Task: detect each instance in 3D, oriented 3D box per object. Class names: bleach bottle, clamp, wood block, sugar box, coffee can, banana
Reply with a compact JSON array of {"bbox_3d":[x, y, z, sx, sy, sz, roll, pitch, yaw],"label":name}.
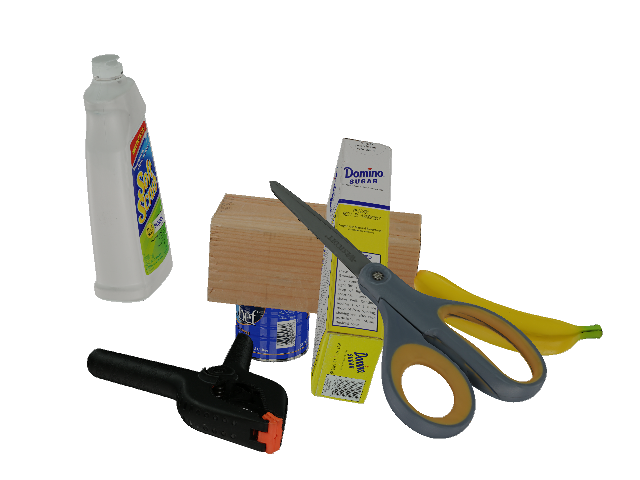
[{"bbox_3d":[-0.211,-0.068,1.124,0.068,0.251,0.102,3,26,16],"label":"bleach bottle"},{"bbox_3d":[-0.084,0.126,0.928,0.164,0.036,0.210,-8,19,-39],"label":"clamp"},{"bbox_3d":[-0.005,0.017,1.089,0.206,0.091,0.090,7,22,3],"label":"wood block"},{"bbox_3d":[0.025,0.020,0.787,0.048,0.176,0.093,10,-37,-2],"label":"sugar box"},{"bbox_3d":[-0.064,0.079,1.440,0.103,0.140,0.103,2,20,-1],"label":"coffee can"},{"bbox_3d":[0.153,0.068,0.977,0.198,0.037,0.069,20,15,36],"label":"banana"}]

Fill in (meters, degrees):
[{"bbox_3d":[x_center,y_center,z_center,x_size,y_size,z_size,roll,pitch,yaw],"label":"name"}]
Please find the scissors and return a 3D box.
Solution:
[{"bbox_3d":[0.027,0.038,0.589,0.202,0.016,0.096,30,51,19],"label":"scissors"}]
